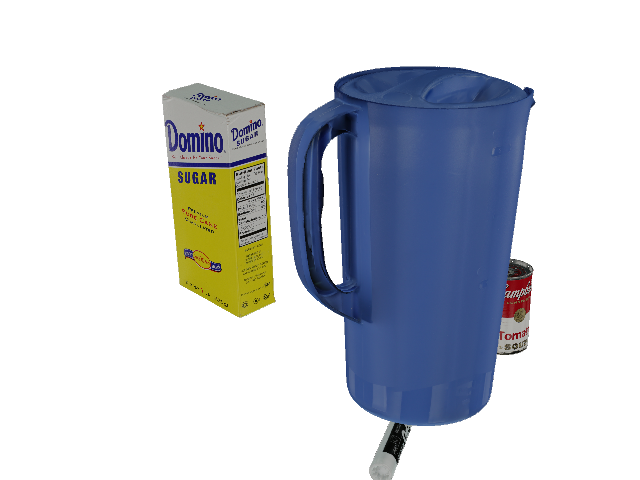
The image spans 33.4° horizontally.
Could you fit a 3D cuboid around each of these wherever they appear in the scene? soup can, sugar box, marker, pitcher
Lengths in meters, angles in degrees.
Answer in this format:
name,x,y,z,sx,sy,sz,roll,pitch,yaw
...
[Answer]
name,x,y,z,sx,sy,sz,roll,pitch,yaw
soup can,0.223,0.081,1.307,0.068,0.102,0.068,0,19,0
sugar box,-0.084,-0.034,0.881,0.048,0.176,0.093,-24,31,-35
marker,0.063,0.152,0.859,0.020,0.020,0.121,0,24,19
pitcher,0.064,0.005,0.749,0.149,0.243,0.144,6,21,14
